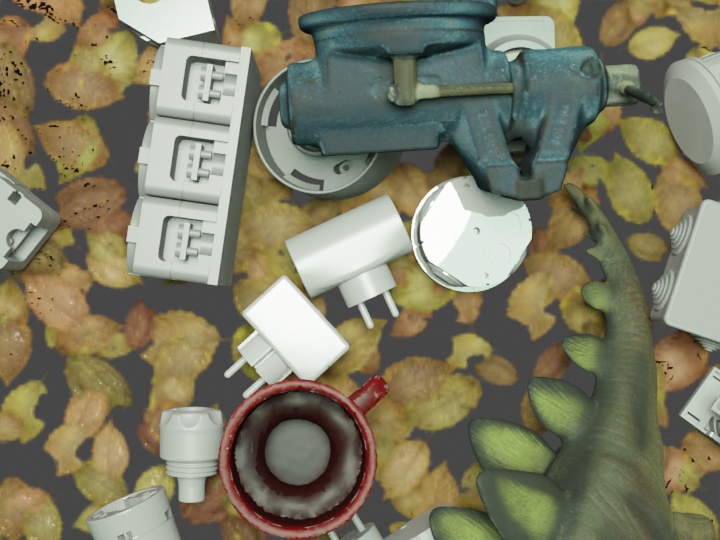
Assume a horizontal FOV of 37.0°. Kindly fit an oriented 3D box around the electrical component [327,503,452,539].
[{"bbox_3d":[0.003,0.195,0.723,0.138,0.052,0.073,-31,90,-2],"label":"electrical component"}]

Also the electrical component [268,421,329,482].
[{"bbox_3d":[-0.035,0.127,0.730,0.081,0.042,0.063,19,85,-1],"label":"electrical component"}]

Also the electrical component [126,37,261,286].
[{"bbox_3d":[-0.109,-0.067,0.708,0.062,0.089,0.150,8,89,-1],"label":"electrical component"}]

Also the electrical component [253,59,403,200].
[{"bbox_3d":[-0.022,-0.097,0.736,0.099,0.064,0.099,1,94,12],"label":"electrical component"}]

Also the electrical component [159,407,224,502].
[{"bbox_3d":[-0.114,0.125,0.727,0.043,0.043,0.062,0,90,-1],"label":"electrical component"}]

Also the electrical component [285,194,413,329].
[{"bbox_3d":[0.000,0.000,0.731,0.077,0.044,0.079,-25,89,-2],"label":"electrical component"}]

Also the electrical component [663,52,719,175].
[{"bbox_3d":[0.243,-0.108,0.722,0.051,0.080,0.080,-21,89,-7],"label":"electrical component"}]

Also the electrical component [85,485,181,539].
[{"bbox_3d":[-0.149,0.178,0.720,0.055,0.055,0.047,-21,93,-1],"label":"electrical component"}]

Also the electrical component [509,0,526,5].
[{"bbox_3d":[0.098,-0.289,0.731,0.105,0.060,0.186,-34,90,-2],"label":"electrical component"}]

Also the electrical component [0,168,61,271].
[{"bbox_3d":[-0.254,-0.044,0.722,0.089,0.056,0.050,38,89,0],"label":"electrical component"}]

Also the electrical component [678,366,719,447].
[{"bbox_3d":[0.264,0.106,0.725,0.081,0.064,0.042,35,87,0],"label":"electrical component"}]

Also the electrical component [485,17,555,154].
[{"bbox_3d":[0.105,-0.123,0.730,0.050,0.056,0.089,-1,89,-1],"label":"electrical component"}]

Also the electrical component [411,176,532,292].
[{"bbox_3d":[0.076,-0.025,0.730,0.080,0.051,0.080,0,89,-1],"label":"electrical component"}]

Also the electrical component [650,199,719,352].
[{"bbox_3d":[0.255,0.008,0.734,0.100,0.048,0.099,19,88,-1],"label":"electrical component"}]

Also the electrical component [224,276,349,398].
[{"bbox_3d":[-0.056,0.053,0.728,0.077,0.047,0.065,-42,89,-3],"label":"electrical component"}]
